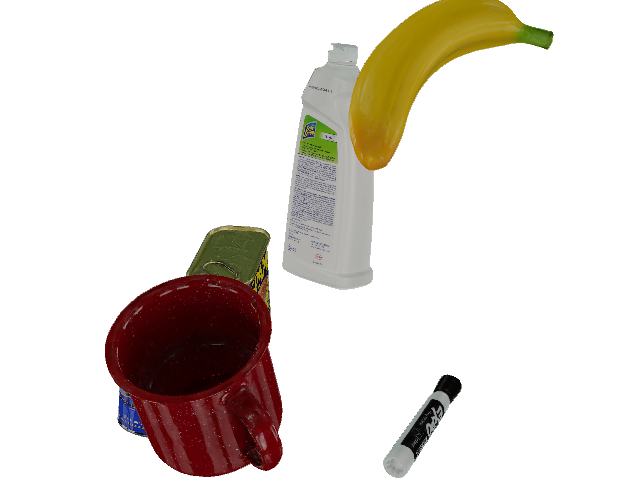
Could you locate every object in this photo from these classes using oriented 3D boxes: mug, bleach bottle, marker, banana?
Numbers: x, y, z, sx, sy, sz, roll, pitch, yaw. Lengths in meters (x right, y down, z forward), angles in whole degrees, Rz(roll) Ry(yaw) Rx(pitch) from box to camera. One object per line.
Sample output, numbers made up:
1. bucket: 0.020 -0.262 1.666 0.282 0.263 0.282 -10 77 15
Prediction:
1. mug: -0.059 0.086 0.602 0.093 0.081 0.117 -35 48 -24
2. bleach bottle: 0.018 -0.081 1.139 0.103 0.251 0.067 17 18 37
3. marker: 0.079 0.137 0.805 0.020 0.020 0.120 0 24 29
4. banana: 0.068 -0.109 0.657 0.070 0.037 0.197 33 50 25

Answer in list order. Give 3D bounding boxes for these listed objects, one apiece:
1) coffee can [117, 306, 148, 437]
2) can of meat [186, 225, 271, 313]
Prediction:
1. coffee can: -0.195 0.156 1.307 0.103 0.140 0.103 4 17 -2
2. can of meat: -0.076 0.048 0.924 0.057 0.084 0.102 3 29 9
